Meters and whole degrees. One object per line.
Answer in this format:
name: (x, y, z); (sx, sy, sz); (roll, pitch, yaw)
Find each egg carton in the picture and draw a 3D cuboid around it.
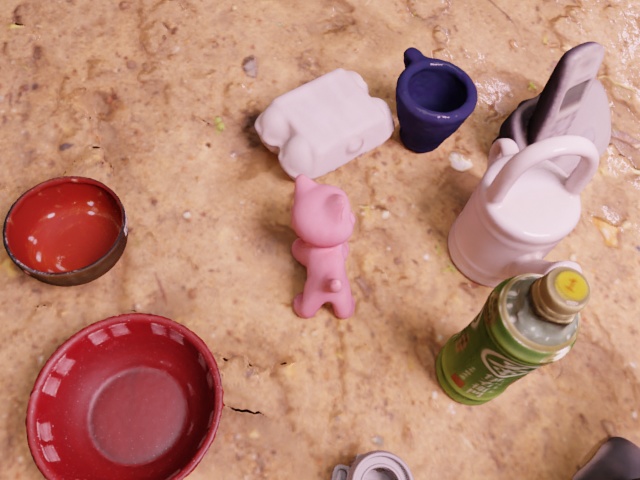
egg carton: (0.008, -0.131, 0.663); (0.150, 0.069, 0.107); (-32, 70, -20)

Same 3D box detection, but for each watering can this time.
watering can: (0.204, -0.029, 0.559); (0.101, 0.194, 0.172); (-25, 67, -17)

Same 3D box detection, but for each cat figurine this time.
cat figurine: (0.005, 0.002, 0.566); (0.067, 0.118, 0.127); (-4, 63, -7)

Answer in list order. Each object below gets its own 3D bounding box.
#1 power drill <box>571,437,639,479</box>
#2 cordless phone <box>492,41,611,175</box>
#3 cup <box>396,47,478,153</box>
power drill: (0.288, 0.189, 0.446); (0.230, 0.208, 0.075); (-35, 71, -21)
cordless phone: (0.285, -0.150, 0.636); (0.148, 0.185, 0.094); (-30, 69, -19)
cup: (0.121, -0.158, 0.674); (0.092, 0.095, 0.117); (-18, 66, -15)
